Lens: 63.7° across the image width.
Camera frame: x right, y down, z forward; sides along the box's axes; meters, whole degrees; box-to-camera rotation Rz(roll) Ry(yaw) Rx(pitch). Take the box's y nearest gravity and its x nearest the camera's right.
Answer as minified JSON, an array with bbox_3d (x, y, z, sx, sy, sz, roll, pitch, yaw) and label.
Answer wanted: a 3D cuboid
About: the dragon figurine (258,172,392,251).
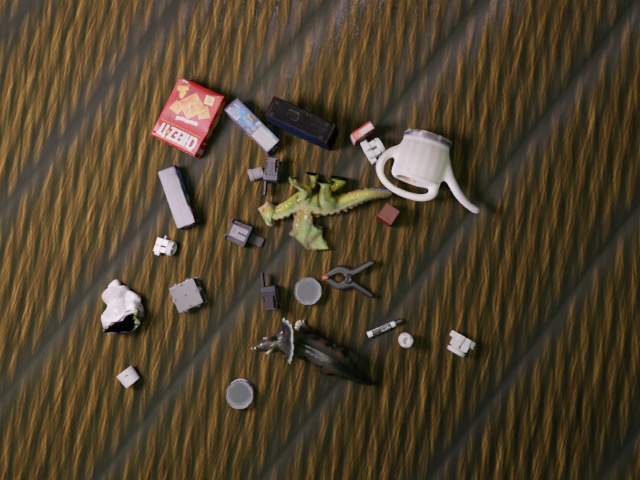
[{"bbox_3d":[0.005,-0.082,1.629,0.410,0.123,0.240,12,103,4],"label":"dragon figurine"}]

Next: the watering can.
[{"bbox_3d":[0.353,-0.221,1.610,0.348,0.103,0.225,18,85,4],"label":"watering can"}]

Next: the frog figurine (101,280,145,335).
[{"bbox_3d":[-0.629,0.212,1.620,0.137,0.121,0.162,-46,50,6],"label":"frog figurine"}]
